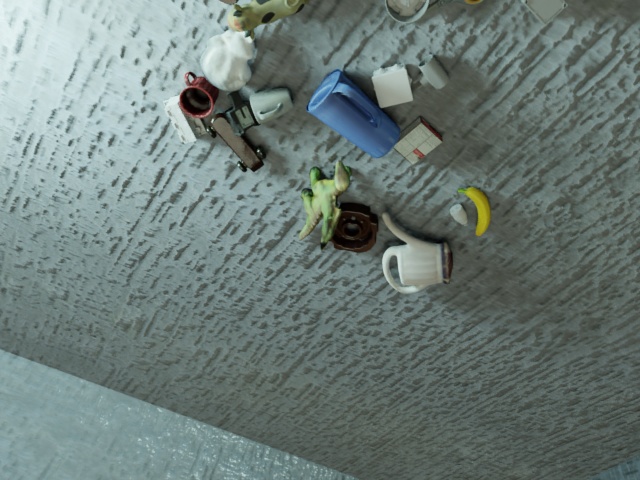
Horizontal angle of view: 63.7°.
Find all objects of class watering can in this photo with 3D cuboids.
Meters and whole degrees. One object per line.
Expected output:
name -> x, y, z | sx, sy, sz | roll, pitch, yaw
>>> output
watering can -> 0.308, 0.047, 1.638 | 0.224, 0.106, 0.340 | -4, 129, 11

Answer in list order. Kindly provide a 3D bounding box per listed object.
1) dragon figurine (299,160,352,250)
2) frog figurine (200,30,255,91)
dragon figurine -> 0.005, -0.075, 1.498 | 0.122, 0.249, 0.401 | 14, 128, -10
frog figurine -> -0.219, -0.456, 1.294 | 0.157, 0.125, 0.136 | -26, 103, 40
